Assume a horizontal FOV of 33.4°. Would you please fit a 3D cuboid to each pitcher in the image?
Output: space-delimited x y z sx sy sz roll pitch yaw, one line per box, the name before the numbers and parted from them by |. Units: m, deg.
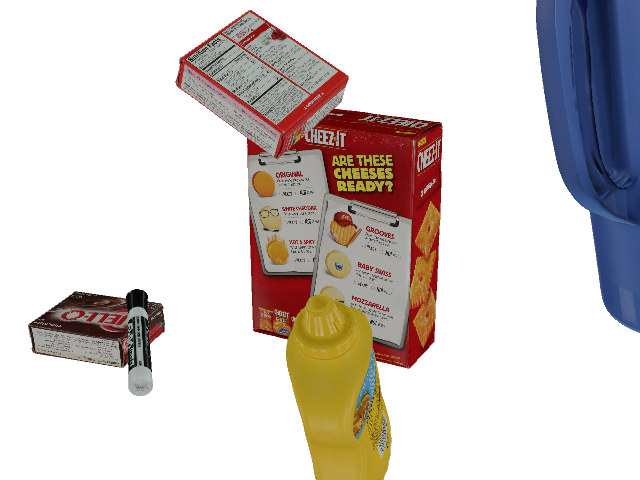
pitcher | 0.194 -0.068 0.580 0.149 0.243 0.145 -7 22 9

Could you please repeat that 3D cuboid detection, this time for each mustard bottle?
mustard bottle | 0.013 0.102 0.744 0.058 0.096 0.191 4 -40 13

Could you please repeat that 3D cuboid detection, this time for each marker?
marker | -0.150 0.080 0.878 0.020 0.020 0.121 0 35 -12

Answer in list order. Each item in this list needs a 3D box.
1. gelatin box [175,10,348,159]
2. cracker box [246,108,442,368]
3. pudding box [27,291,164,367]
gelatin box | -0.039 -0.104 0.703 0.089 0.030 0.073 36 54 13
cracker box | 0.022 -0.008 0.961 0.164 0.214 0.072 11 24 26
pudding box | -0.234 0.092 1.121 0.114 0.039 0.090 4 21 21
